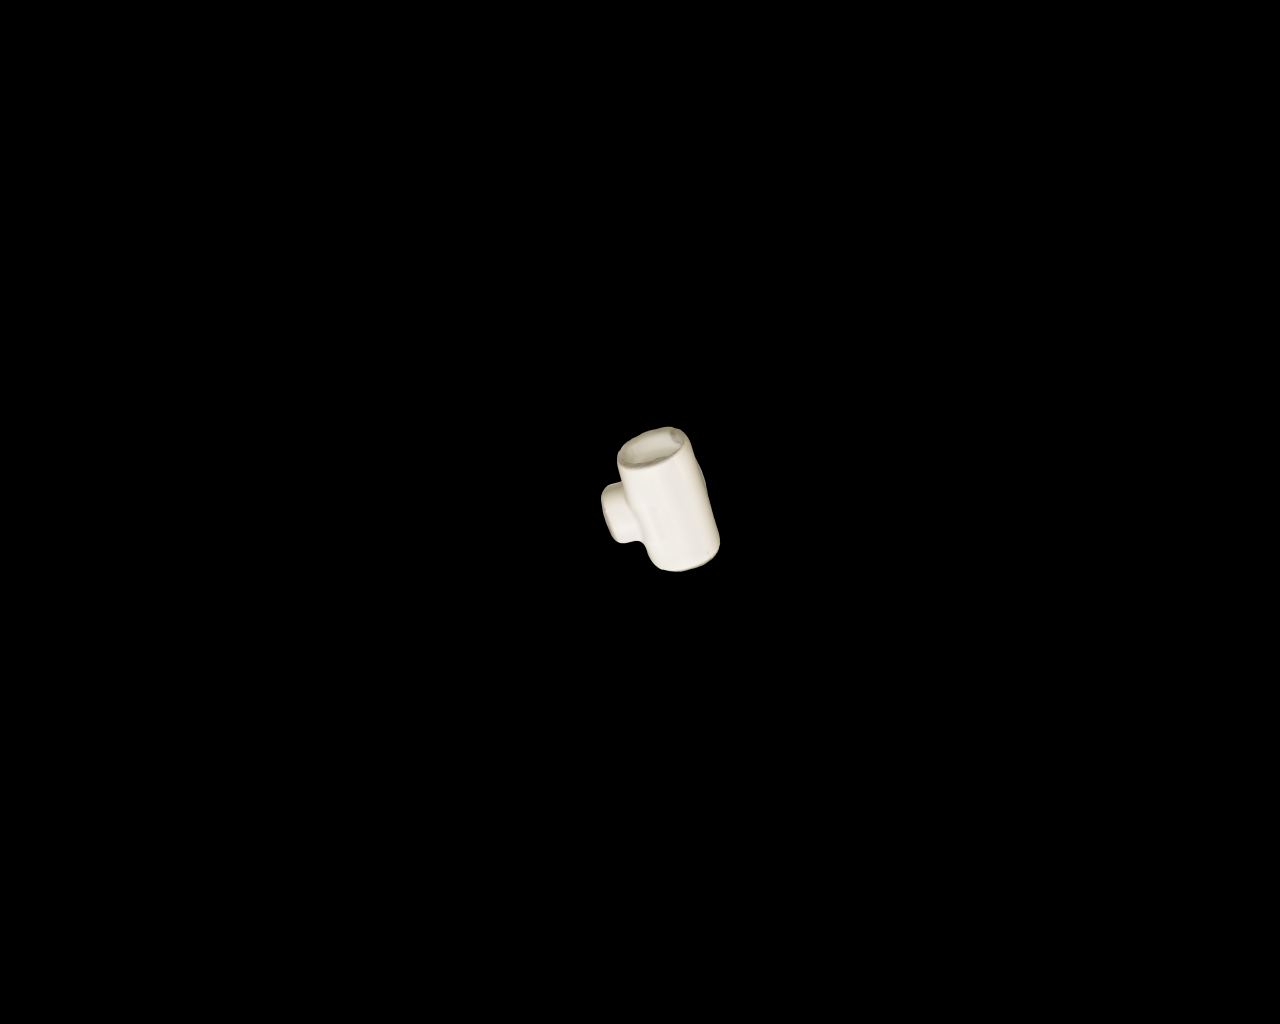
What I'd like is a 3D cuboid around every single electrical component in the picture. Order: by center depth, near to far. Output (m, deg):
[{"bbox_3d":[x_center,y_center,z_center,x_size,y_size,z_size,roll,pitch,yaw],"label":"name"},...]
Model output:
[{"bbox_3d":[0.001,-0.003,0.650,0.079,0.077,0.043,-15,32,9],"label":"electrical component"}]
